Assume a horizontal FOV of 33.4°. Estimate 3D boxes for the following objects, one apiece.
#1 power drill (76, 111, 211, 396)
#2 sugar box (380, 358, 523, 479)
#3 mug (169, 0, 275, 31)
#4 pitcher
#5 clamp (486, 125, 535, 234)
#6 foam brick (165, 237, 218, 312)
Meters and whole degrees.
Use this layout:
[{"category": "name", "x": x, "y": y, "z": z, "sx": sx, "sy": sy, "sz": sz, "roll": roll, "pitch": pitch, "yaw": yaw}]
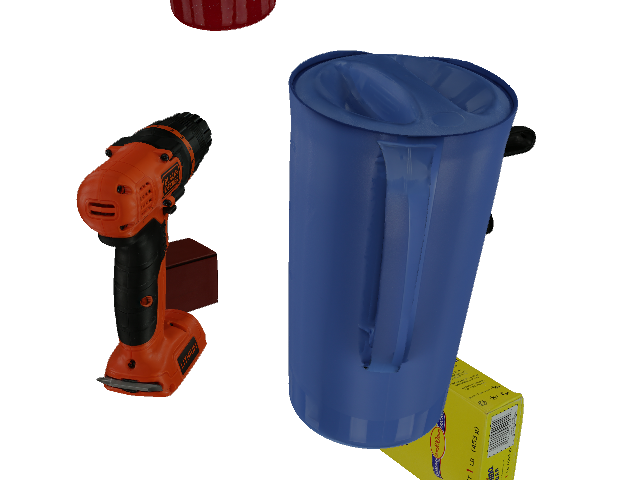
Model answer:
[{"category": "power drill", "x": -0.123, "y": 0.007, "z": 0.803, "sx": 0.057, "sy": 0.188, "sz": 0.184, "roll": 4, "pitch": 23, "yaw": 14}, {"category": "sugar box", "x": 0.072, "y": 0.123, "z": 0.809, "sx": 0.048, "sy": 0.093, "sz": 0.176, "roll": -15, "pitch": 29, "yaw": -38}, {"category": "mug", "x": -0.088, "y": -0.210, "z": 0.798, "sx": 0.117, "sy": 0.081, "sz": 0.093, "roll": 1, "pitch": 38, "yaw": 5}, {"category": "pitcher", "x": 0.039, "y": 0.015, "z": 0.667, "sx": 0.145, "sy": 0.243, "sz": 0.149, "roll": 29, "pitch": 38, "yaw": 36}, {"category": "clamp", "x": 0.081, "y": -0.069, "z": 0.945, "sx": 0.210, "sy": 0.036, "sz": 0.164, "roll": 12, "pitch": 35, "yaw": 27}, {"category": "foam brick", "x": -0.141, "y": 0.036, "z": 0.996, "sx": 0.078, "sy": 0.051, "sz": 0.053, "roll": -16, "pitch": 26, "yaw": -31}]
